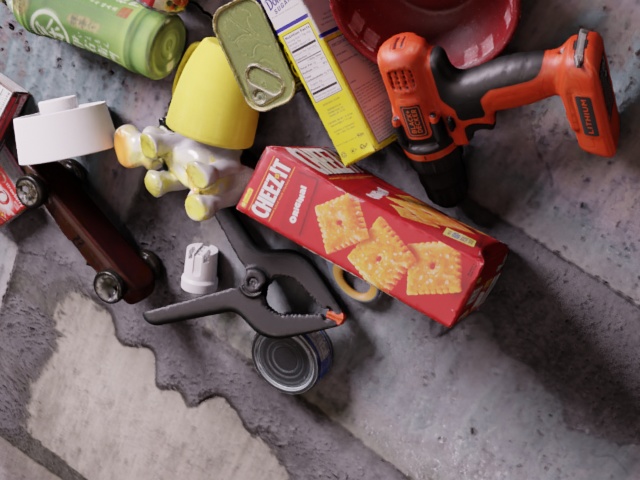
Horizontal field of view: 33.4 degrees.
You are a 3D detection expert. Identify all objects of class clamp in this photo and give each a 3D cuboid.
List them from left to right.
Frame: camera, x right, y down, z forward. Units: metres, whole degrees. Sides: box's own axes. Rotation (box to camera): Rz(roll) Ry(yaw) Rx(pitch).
[{"bbox_3d":[-0.068,0.034,1.115,0.210,0.036,0.164,15,89,10],"label":"clamp"}]

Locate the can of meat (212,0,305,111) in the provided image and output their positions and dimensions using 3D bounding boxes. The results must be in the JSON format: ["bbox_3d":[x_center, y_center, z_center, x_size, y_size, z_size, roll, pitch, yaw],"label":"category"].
[{"bbox_3d":[-0.042,-0.181,0.993,0.058,0.083,0.102,-18,101,34],"label":"can of meat"}]

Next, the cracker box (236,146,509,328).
[{"bbox_3d":[0.056,-0.011,0.961,0.214,0.164,0.072,30,102,14],"label":"cracker box"}]

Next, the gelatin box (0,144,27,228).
[{"bbox_3d":[-0.385,-0.066,1.272,0.073,0.030,0.089,-29,95,35],"label":"gelatin box"}]

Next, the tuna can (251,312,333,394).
[{"bbox_3d":[-0.031,0.123,1.154,0.086,0.033,0.086,12,116,25],"label":"tuna can"}]

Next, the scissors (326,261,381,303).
[{"bbox_3d":[-0.007,0.001,1.096,0.202,0.016,0.096,18,119,22],"label":"scissors"}]

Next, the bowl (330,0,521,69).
[{"bbox_3d":[0.091,-0.214,0.900,0.162,0.055,0.162,10,139,9],"label":"bowl"}]

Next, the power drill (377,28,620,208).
[{"bbox_3d":[0.155,-0.102,0.914,0.188,0.057,0.184,-4,135,24],"label":"power drill"}]

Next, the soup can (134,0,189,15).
[{"bbox_3d":[-0.141,-0.276,1.017,0.068,0.068,0.102,38,124,10],"label":"soup can"}]

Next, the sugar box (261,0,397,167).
[{"bbox_3d":[0.017,-0.163,0.963,0.048,0.093,0.176,-25,97,34],"label":"sugar box"}]

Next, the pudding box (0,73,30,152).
[{"bbox_3d":[-0.399,-0.158,1.219,0.113,0.039,0.090,34,102,10],"label":"pudding box"}]
